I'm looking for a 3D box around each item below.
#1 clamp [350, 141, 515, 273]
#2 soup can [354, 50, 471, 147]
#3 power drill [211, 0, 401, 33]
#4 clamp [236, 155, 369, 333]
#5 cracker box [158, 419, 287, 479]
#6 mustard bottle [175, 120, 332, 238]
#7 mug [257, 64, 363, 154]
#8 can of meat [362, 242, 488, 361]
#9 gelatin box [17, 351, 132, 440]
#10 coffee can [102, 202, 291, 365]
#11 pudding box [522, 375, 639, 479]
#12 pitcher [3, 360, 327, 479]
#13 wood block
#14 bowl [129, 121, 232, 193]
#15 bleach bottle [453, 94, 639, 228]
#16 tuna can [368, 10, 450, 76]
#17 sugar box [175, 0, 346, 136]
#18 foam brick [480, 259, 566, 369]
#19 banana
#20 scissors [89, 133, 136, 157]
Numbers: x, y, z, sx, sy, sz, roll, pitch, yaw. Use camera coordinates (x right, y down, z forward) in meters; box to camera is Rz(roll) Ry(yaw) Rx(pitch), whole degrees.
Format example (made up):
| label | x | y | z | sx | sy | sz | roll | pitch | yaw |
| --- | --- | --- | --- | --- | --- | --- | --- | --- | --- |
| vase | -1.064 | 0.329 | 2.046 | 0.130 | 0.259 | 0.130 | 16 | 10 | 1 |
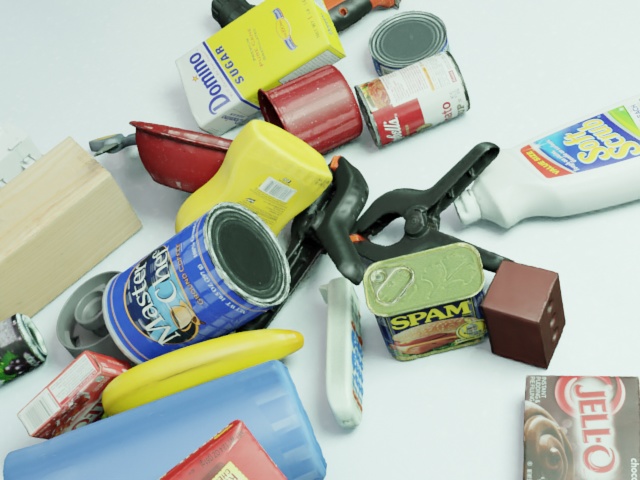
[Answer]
| label | x | y | z | sx | sy | sz | roll | pitch | yaw |
| --- | --- | --- | --- | --- | --- | --- | --- | --- | --- |
| clamp | 0.101 | -0.007 | 0.977 | 0.172 | 0.039 | 0.120 | -25 | 60 | 31 |
| soup can | 0.094 | -0.144 | 1.088 | 0.102 | 0.068 | 0.068 | -22 | 51 | 0 |
| power drill | -0.015 | -0.270 | 1.225 | 0.187 | 0.057 | 0.185 | -38 | 56 | -9 |
| clamp | -0.007 | 0.001 | 1.008 | 0.165 | 0.036 | 0.210 | -35 | 26 | 35 |
| cracker box | -0.057 | 0.262 | 0.762 | 0.164 | 0.072 | 0.214 | -37 | 87 | -11 |
| mustard bottle | -0.082 | -0.020 | 1.017 | 0.192 | 0.096 | 0.058 | -48 | 37 | 22 |
| mug | -0.011 | -0.130 | 1.106 | 0.081 | 0.093 | 0.117 | -26 | 14 | -10 |
| can of meat | 0.096 | 0.056 | 0.926 | 0.102 | 0.084 | 0.057 | -14 | 52 | 7 |
| gelatin box | -0.212 | 0.142 | 0.951 | 0.089 | 0.073 | 0.030 | -42 | 65 | 5 |
| coffee can | -0.111 | 0.044 | 0.954 | 0.141 | 0.102 | 0.103 | -33 | 45 | 30 |
| pudding box | 0.207 | 0.162 | 0.841 | 0.090 | 0.039 | 0.113 | -2 | 54 | 16 |
| pitcher | -0.125 | 0.187 | 0.881 | 0.242 | 0.145 | 0.149 | -22 | 63 | -4 |
| wood block | -0.297 | 0.003 | 1.086 | 0.206 | 0.091 | 0.090 | -41 | 52 | -14 |
| bowl | -0.118 | -0.077 | 1.077 | 0.162 | 0.161 | 0.055 | 17 | 97 | 27 |
| bleach bottle | 0.247 | -0.065 | 0.986 | 0.251 | 0.068 | 0.102 | -21 | 51 | 4 |
| tuna can | 0.097 | -0.207 | 1.155 | 0.086 | 0.033 | 0.086 | -9 | 52 | 11 |
| sugar box | -0.067 | -0.194 | 1.140 | 0.176 | 0.048 | 0.093 | -29 | 67 | 20 |
| foam brick | 0.173 | 0.063 | 0.902 | 0.051 | 0.078 | 0.053 | 14 | 60 | 28 |
| banana | -0.111 | 0.113 | 0.930 | 0.198 | 0.069 | 0.037 | -21 | 79 | 2 |
| scissors | -0.197 | -0.103 | 1.112 | 0.096 | 0.016 | 0.202 | -14 | 11 | -15 |
